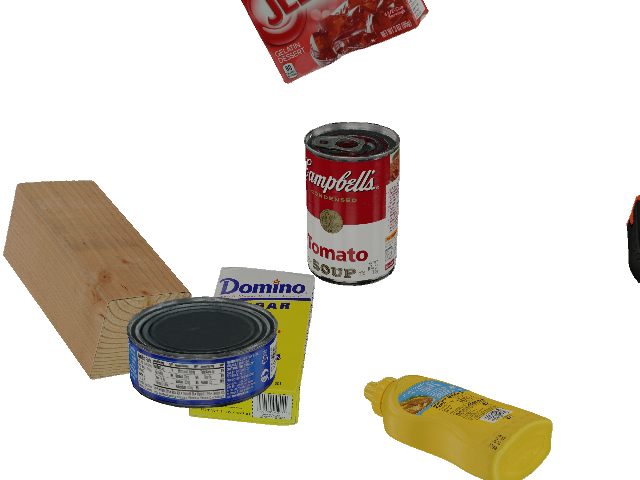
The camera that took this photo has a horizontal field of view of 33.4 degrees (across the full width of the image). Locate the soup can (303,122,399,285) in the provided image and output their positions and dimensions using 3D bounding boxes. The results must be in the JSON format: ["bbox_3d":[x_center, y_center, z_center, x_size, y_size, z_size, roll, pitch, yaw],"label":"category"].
[{"bbox_3d":[0.022,-0.027,0.775,0.068,0.102,0.068,-1,27,0],"label":"soup can"}]

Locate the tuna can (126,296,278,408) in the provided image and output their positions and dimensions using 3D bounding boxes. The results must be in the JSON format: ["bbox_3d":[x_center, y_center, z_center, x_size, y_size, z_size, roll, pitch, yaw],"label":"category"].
[{"bbox_3d":[-0.067,0.063,0.612,0.086,0.034,0.086,1,18,0],"label":"tuna can"}]

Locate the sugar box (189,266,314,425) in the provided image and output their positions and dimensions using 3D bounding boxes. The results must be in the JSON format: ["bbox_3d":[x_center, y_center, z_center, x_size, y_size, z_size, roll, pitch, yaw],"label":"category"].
[{"bbox_3d":[-0.058,0.089,0.957,0.093,0.048,0.176,6,35,1],"label":"sugar box"}]

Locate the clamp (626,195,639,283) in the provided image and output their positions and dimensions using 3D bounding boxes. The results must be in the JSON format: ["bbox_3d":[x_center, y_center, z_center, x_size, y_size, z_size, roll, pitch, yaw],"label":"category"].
[{"bbox_3d":[0.267,0.032,0.697,0.120,0.039,0.171,-2,45,-20],"label":"clamp"}]

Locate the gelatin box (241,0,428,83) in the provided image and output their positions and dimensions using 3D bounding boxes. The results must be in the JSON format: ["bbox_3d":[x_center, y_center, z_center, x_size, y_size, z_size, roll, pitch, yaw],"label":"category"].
[{"bbox_3d":[0.002,-0.135,0.579,0.089,0.073,0.030,-18,21,29],"label":"gelatin box"}]

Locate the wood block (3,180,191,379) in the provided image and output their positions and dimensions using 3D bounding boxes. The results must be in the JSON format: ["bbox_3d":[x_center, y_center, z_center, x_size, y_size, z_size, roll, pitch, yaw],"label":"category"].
[{"bbox_3d":[-0.223,0.032,1.046,0.090,0.091,0.206,-5,36,-40],"label":"wood block"}]

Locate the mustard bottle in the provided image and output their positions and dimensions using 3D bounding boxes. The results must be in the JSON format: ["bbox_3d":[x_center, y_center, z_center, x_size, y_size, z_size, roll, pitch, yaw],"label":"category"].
[{"bbox_3d":[0.118,0.172,1.025,0.192,0.058,0.096,16,24,42],"label":"mustard bottle"}]
